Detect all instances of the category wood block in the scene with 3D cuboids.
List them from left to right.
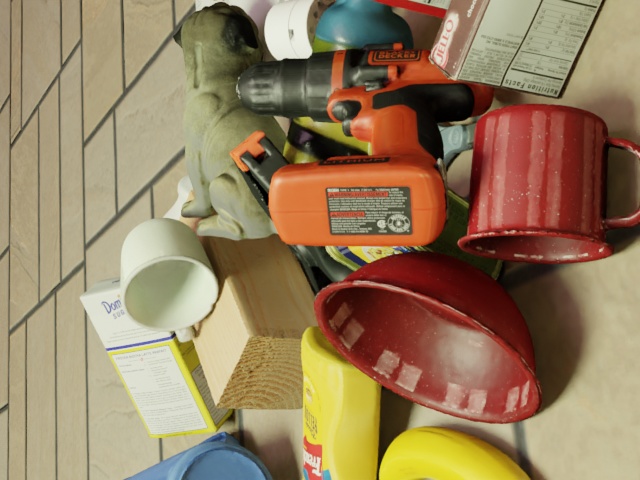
[{"bbox_3d":[-0.070,0.054,1.006,0.091,0.090,0.206,-65,34,31],"label":"wood block"}]

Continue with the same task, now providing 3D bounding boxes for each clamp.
[{"bbox_3d":[-0.005,0.001,0.834,0.036,0.210,0.165,-42,24,-10],"label":"clamp"}]

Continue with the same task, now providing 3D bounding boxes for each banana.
[{"bbox_3d":[0.095,0.166,0.748,0.198,0.037,0.069,-13,94,62],"label":"banana"}]

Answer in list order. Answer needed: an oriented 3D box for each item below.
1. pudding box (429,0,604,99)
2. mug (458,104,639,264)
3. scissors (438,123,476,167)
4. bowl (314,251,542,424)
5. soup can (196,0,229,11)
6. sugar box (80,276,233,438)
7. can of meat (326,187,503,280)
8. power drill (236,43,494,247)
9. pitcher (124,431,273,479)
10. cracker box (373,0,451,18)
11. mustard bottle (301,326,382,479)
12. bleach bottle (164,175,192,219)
[{"bbox_3d":[0.131,-0.150,0.672,0.039,0.089,0.114,54,131,47],"label":"pudding box"},{"bbox_3d":[0.144,-0.034,0.646,0.117,0.093,0.081,-1,78,31],"label":"mug"},{"bbox_3d":[0.099,-0.057,0.792,0.202,0.016,0.096,23,107,61],"label":"scissors"},{"bbox_3d":[0.079,0.056,0.709,0.162,0.162,0.055,-24,32,58],"label":"bowl"},{"bbox_3d":[-0.094,-0.215,1.114,0.069,0.068,0.102,-35,55,54],"label":"soup can"},{"bbox_3d":[-0.167,0.118,1.098,0.093,0.048,0.176,-12,108,31],"label":"sugar box"},{"bbox_3d":[0.068,-0.001,0.751,0.084,0.102,0.057,-15,48,57],"label":"can of meat"},{"bbox_3d":[0.020,-0.071,0.702,0.187,0.184,0.057,-75,-20,-52],"label":"power drill"},{"bbox_3d":[-0.128,0.262,1.030,0.243,0.144,0.149,-42,58,56],"label":"pitcher"},{"bbox_3d":[0.036,-0.218,0.727,0.072,0.213,0.164,-66,34,30],"label":"cracker box"},{"bbox_3d":[0.015,0.170,0.846,0.096,0.058,0.192,-140,48,-66],"label":"mustard bottle"},{"bbox_3d":[-0.146,0.020,1.133,0.068,0.102,0.251,49,130,42],"label":"bleach bottle"}]
